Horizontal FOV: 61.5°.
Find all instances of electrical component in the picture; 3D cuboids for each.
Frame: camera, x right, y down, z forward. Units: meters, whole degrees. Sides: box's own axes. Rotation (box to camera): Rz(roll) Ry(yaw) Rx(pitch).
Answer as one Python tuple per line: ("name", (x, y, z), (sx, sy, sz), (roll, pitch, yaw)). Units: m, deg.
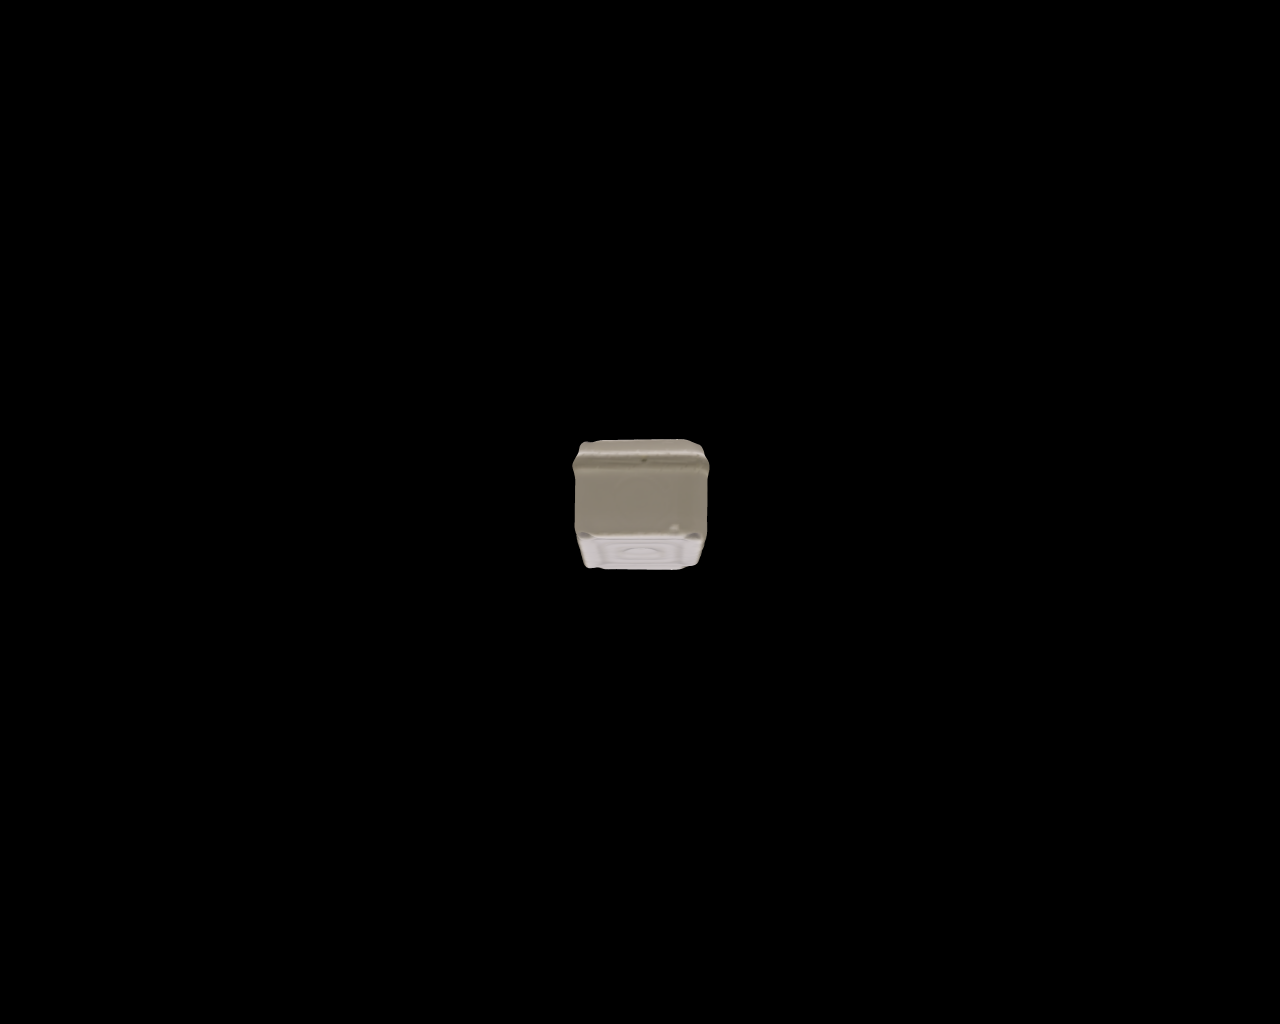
("electrical component", (0.001, -0.003, 0.650), (0.078, 0.057, 0.113), (0, -13, 0))
